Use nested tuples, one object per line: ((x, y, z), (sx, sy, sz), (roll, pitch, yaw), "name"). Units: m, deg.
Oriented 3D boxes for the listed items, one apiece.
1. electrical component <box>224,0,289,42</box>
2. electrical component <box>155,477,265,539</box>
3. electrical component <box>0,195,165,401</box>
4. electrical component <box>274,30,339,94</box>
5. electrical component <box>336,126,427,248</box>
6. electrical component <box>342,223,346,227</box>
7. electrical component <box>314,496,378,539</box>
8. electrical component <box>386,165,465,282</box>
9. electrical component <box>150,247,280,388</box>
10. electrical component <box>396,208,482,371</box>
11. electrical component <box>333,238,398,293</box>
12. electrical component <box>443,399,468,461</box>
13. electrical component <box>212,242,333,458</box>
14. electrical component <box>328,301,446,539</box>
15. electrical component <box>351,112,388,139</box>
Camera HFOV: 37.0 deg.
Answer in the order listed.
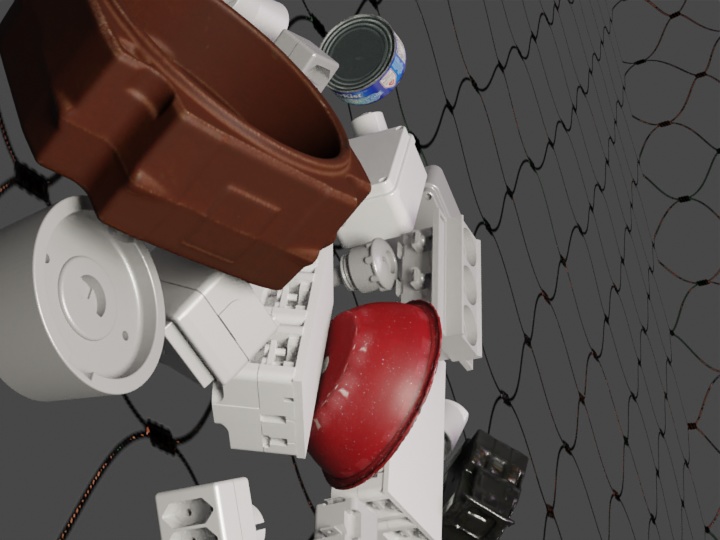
((-0.096, -0.218, 0.901), (0.065, 0.044, 0.044), (25, 54, -56), "electrical component")
((-0.086, 0.167, 0.684), (0.077, 0.047, 0.065), (10, 67, -65), "electrical component")
((-0.162, 0.019, 0.581), (0.108, 0.060, 0.108), (45, 37, -50), "electrical component")
((-0.075, -0.159, 0.881), (0.076, 0.083, 0.047), (41, 14, 19), "electrical component")
((0.013, -0.080, 1.021), (0.113, 0.078, 0.057), (-73, 144, -51), "electrical component")
((-0.057, -0.070, 0.830), (0.100, 0.100, 0.048), (10, 97, -65), "electrical component")
((-0.011, 0.214, 0.836), (0.081, 0.042, 0.063), (51, 29, -45), "electrical component")
((0.064, -0.041, 1.113), (0.057, 0.078, 0.113), (-71, 140, -57), "electrical component")
((-0.111, 0.028, 0.671), (0.061, 0.096, 0.061), (-48, 127, -26), "electrical component")
((0.070, 0.019, 0.946), (0.078, 0.063, 0.121), (49, 36, -47), "electrical component")
((0.000, 0.000, 0.961), (0.048, 0.062, 0.048), (44, 39, -50), "electrical component")
((0.081, 0.156, 1.080), (0.043, 0.043, 0.081), (70, 23, -12), "electrical component")
((-0.060, 0.046, 0.775), (0.089, 0.062, 0.150), (91, 6, -46), "electrical component")
((0.025, 0.137, 0.939), (0.105, 0.060, 0.186), (53, 32, -43), "electrical component")
((0.015, -0.129, 1.103), (0.044, 0.044, 0.065), (-6, 77, -67), "electrical component")
